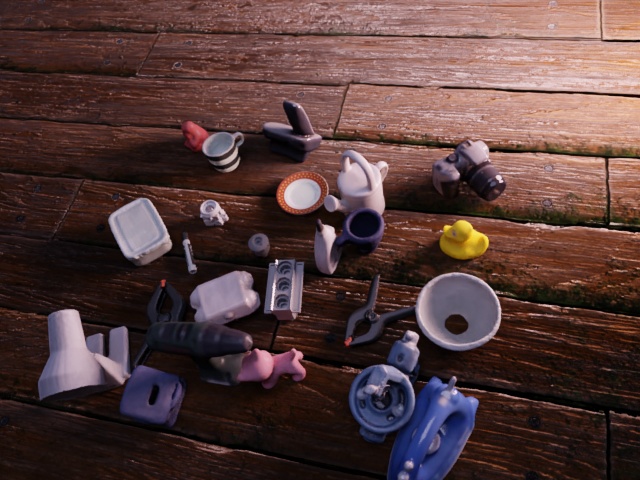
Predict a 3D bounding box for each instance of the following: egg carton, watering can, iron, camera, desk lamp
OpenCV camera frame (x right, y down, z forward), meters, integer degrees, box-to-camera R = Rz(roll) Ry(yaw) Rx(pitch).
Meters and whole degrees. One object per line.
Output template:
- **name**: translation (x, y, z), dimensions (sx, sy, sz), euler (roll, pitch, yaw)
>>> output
- **egg carton**: translation (-0.210, 0.135, 1.269), dimensions (0.150, 0.069, 0.107), euler (-22, 57, -3)
- **watering can**: translation (0.086, -0.122, 1.296), dimensions (0.100, 0.194, 0.173), euler (19, 64, 21)
- **iron**: translation (0.184, 0.361, 1.012), dimensions (0.118, 0.142, 0.259), euler (25, 66, 24)
- **camera**: translation (0.350, -0.152, 1.319), dimensions (0.143, 0.101, 0.136), euler (-30, 58, -8)
- **desk lamp**: translation (-0.482, 0.244, 1.168), dimensions (0.118, 0.214, 0.203), euler (-17, 57, 1)

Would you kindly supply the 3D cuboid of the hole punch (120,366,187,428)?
- **hole punch**: translation (-0.338, 0.318, 1.168), dimensions (0.101, 0.091, 0.109), euler (5, 60, 14)

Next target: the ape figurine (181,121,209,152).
- **ape figurine**: translation (-0.342, -0.284, 1.538), dimensions (0.076, 0.092, 0.077), euler (-13, 57, 3)

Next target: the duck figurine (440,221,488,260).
- **duck figurine**: translation (0.314, -0.008, 1.246), dimensions (0.104, 0.086, 0.077), euler (7, 60, 15)

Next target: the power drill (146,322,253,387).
- **power drill**: translation (-0.217, 0.220, 1.135), dimensions (0.229, 0.209, 0.075), euler (5, 60, 14)

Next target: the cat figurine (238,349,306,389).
- **cat figurine**: translation (-0.101, 0.249, 1.149), dimensions (0.128, 0.118, 0.067), euler (-18, 57, 0)

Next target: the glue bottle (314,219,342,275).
- **glue bottle**: translation (0.011, 0.004, 1.245), dimensions (0.037, 0.173, 0.078), euler (16, 63, 20)

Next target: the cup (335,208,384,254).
- **cup**: translation (0.091, -0.004, 1.281), dimensions (0.118, 0.095, 0.091), euler (-32, 58, -9)

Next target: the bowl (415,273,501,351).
- **bowl**: translation (0.277, 0.155, 1.160), dimensions (0.167, 0.075, 0.167), euler (-5, 58, 8)

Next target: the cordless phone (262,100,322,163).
- **cordless phone**: translation (-0.081, -0.296, 1.440), dimensions (0.147, 0.185, 0.094), euler (18, 64, 21)

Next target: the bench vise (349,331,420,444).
- **bench vise**: translation (0.115, 0.249, 1.047), dimensions (0.121, 0.220, 0.207), euler (4, 60, 13)
